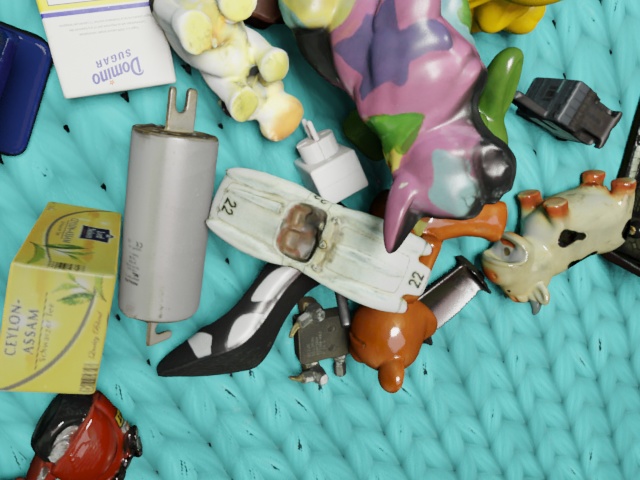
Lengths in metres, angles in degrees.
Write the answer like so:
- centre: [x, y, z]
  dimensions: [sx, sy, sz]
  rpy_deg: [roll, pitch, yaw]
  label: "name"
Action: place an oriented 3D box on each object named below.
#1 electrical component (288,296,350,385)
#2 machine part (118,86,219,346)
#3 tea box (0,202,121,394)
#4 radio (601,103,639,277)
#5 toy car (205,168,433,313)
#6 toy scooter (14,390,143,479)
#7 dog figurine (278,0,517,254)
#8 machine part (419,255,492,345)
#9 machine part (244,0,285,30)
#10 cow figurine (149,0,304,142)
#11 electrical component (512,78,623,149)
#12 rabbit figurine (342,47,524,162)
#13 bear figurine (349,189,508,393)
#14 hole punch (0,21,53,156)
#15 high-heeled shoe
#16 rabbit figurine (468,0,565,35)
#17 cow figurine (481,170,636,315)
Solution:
- centre: [-0.001, 0.113, 0.595]
  dimensions: [0.078, 0.045, 0.102]
  rpy_deg: [-1, 107, -16]
  label: "electrical component"
- centre: [-0.140, -0.015, 0.490]
  dimensions: [0.079, 0.079, 0.243]
  rpy_deg: [6, 106, -20]
  label: "machine part"
- centre: [-0.204, 0.037, 0.436]
  dimensions: [0.068, 0.170, 0.098]
  rpy_deg: [10, 103, -21]
  label: "tea box"
- centre: [0.422, -0.065, 0.626]
  dimensions: [0.073, 0.131, 0.229]
  rpy_deg: [4, 107, -17]
  label: "radio"
- centre: [-0.001, -0.001, 0.471]
  dimensions: [0.202, 0.056, 0.073]
  rpy_deg: [23, 94, 8]
  label: "toy car"
- centre: [-0.242, 0.240, 0.543]
  dimensions: [0.135, 0.075, 0.184]
  rpy_deg: [35, 97, -24]
  label: "toy scooter"
- centre: [0.052, -0.105, 0.403]
  dimensions: [0.192, 0.108, 0.219]
  rpy_deg: [9, 103, 24]
  label: "dog figurine"
- centre: [0.131, 0.074, 0.630]
  dimensions: [0.139, 0.039, 0.084]
  rpy_deg: [-34, 109, -3]
  label: "machine part"
- centre: [-0.028, -0.268, 0.456]
  dimensions: [0.179, 0.056, 0.179]
  rpy_deg: [-5, 108, -16]
  label: "machine part"
- centre: [-0.078, -0.152, 0.458]
  dimensions: [0.068, 0.098, 0.167]
  rpy_deg: [-46, 148, -6]
  label: "cow figurine"
- centre: [0.252, -0.146, 0.578]
  dimensions: [0.119, 0.075, 0.047]
  rpy_deg: [25, 99, -21]
  label: "electrical component"
- centre: [0.130, -0.121, 0.543]
  dimensions: [0.170, 0.121, 0.159]
  rpy_deg: [22, 94, -42]
  label: "rabbit figurine"
- centre: [0.100, 0.047, 0.554]
  dimensions: [0.132, 0.120, 0.195]
  rpy_deg: [0, 97, -18]
  label: "bear figurine"
- centre: [-0.281, -0.122, 0.406]
  dimensions: [0.116, 0.092, 0.142]
  rpy_deg: [18, 105, -19]
  label: "hole punch"
- centre: [-0.069, 0.049, 0.553]
  dimensions: [0.249, 0.145, 0.086]
  rpy_deg: [-19, 153, 14]
  label: "high-heeled shoe"
- centre: [0.156, -0.240, 0.461]
  dimensions: [0.162, 0.173, 0.121]
  rpy_deg: [-7, 114, -20]
  label: "rabbit figurine"
- centre: [0.274, 0.003, 0.631]
  dimensions: [0.195, 0.086, 0.127]
  rpy_deg: [-19, 110, -15]
  label: "cow figurine"
